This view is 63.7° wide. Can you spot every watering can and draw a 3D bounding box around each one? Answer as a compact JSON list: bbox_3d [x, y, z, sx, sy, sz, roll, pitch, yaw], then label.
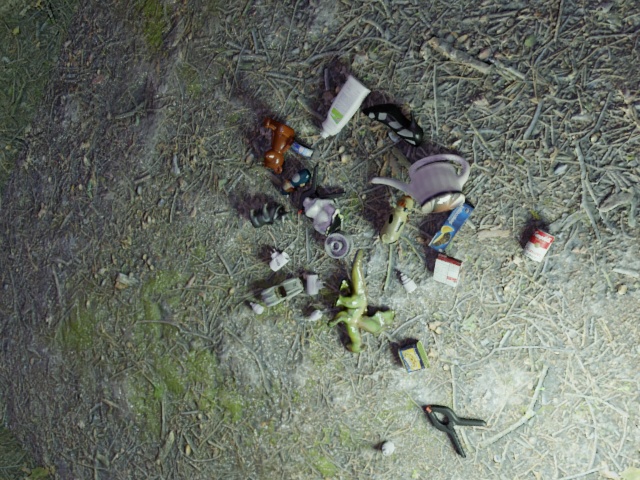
[{"bbox_3d":[0.365,-0.189,1.819,0.347,0.102,0.229,-16,57,9],"label":"watering can"}]

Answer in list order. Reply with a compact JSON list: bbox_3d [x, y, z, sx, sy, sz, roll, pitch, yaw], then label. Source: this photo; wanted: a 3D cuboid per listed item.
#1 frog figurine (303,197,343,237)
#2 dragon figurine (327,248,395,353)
[{"bbox_3d":[0.006,-0.101,2.013,0.161,0.124,0.135,32,122,30],"label":"frog figurine"},{"bbox_3d":[0.173,0.258,1.981,0.243,0.123,0.406,24,104,3],"label":"dragon figurine"}]
